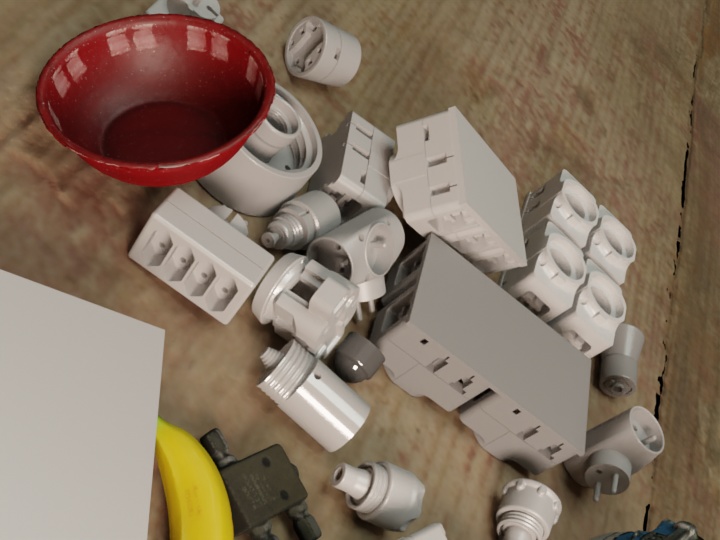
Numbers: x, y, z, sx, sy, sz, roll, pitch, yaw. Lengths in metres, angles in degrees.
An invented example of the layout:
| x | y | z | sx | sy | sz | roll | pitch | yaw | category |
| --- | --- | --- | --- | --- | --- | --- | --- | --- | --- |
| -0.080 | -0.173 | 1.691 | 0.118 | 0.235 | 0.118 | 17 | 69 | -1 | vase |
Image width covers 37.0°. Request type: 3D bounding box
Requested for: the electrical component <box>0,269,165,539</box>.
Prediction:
| x | y | z | sx | sy | sz | roll | pitch | yaw | category |
| --- | --- | --- | --- | --- | --- | --- | --- | --- | --- |
| -0.172 | 0.106 | 0.575 | 0.105 | 0.060 | 0.186 | 24 | 45 | -31 | electrical component |

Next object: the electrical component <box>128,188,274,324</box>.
| x | y | z | sx | sy | sz | roll | pitch | yaw | category |
| --- | --- | --- | --- | --- | --- | --- | --- | --- | --- |
| -0.102 | -0.020 | 0.748 | 0.083 | 0.047 | 0.075 | 36 | 39 | -5 | electrical component |

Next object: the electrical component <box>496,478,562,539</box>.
| x | y | z | sx | sy | sz | roll | pitch | yaw | category |
| --- | --- | --- | --- | --- | --- | --- | --- | --- | --- |
| 0.124 | 0.193 | 0.818 | 0.048 | 0.048 | 0.062 | 44 | 45 | -10 | electrical component |

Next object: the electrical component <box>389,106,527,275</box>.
| x | y | z | sx | sy | sz | roll | pitch | yaw | category |
| --- | --- | --- | --- | --- | --- | --- | --- | --- | --- |
| 0.085 | -0.061 | 0.922 | 0.150 | 0.062 | 0.089 | 36 | 45 | -57 | electrical component |

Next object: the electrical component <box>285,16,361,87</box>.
| x | y | z | sx | sy | sz | roll | pitch | yaw | category |
| --- | --- | --- | --- | --- | --- | --- | --- | --- | --- |
| -0.032 | -0.194 | 0.964 | 0.047 | 0.055 | 0.055 | 11 | 53 | -44 | electrical component |

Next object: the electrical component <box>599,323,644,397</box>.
| x | y | z | sx | sy | sz | roll | pitch | yaw | category |
| --- | --- | --- | --- | --- | --- | --- | --- | --- | --- |
| 0.249 | 0.089 | 1.032 | 0.044 | 0.044 | 0.065 | 35 | 46 | -20 | electrical component |

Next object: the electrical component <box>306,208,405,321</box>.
| x | y | z | sx | sy | sz | roll | pitch | yaw | category |
| --- | --- | --- | --- | --- | --- | --- | --- | --- | --- |
| 0.000 | 0.000 | 0.840 | 0.077 | 0.044 | 0.079 | -32 | 120 | -51 | electrical component |

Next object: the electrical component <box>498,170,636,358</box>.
| x | y | z | sx | sy | sz | roll | pitch | yaw | category |
| --- | --- | --- | --- | --- | --- | --- | --- | --- | --- |
| 0.205 | -0.006 | 1.047 | 0.105 | 0.060 | 0.186 | 42 | 39 | -13 | electrical component |

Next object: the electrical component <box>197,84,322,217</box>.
| x | y | z | sx | sy | sz | roll | pitch | yaw | category |
| --- | --- | --- | --- | --- | --- | --- | --- | --- | --- |
| -0.079 | -0.103 | 0.837 | 0.108 | 0.060 | 0.108 | 26 | 44 | -29 | electrical component |

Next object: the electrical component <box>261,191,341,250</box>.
| x | y | z | sx | sy | sz | roll | pitch | yaw | category |
| --- | --- | --- | --- | --- | --- | --- | --- | --- | --- |
| -0.048 | -0.034 | 0.830 | 0.040 | 0.040 | 0.078 | 54 | 38 | 4 | electrical component |

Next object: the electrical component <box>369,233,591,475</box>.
| x | y | z | sx | sy | sz | roll | pitch | yaw | category |
| --- | --- | --- | --- | --- | --- | --- | --- | --- | --- |
| 0.099 | 0.072 | 0.877 | 0.186 | 0.060 | 0.105 | 37 | 40 | -17 | electrical component |

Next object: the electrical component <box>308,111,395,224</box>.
| x | y | z | sx | sy | sz | roll | pitch | yaw | category |
| --- | --- | --- | --- | --- | --- | --- | --- | --- | --- |
| -0.004 | -0.078 | 0.901 | 0.056 | 0.050 | 0.089 | 33 | 41 | -23 | electrical component |

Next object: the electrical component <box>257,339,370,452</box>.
| x | y | z | sx | sy | sz | roll | pitch | yaw | category |
| --- | --- | --- | --- | --- | --- | --- | --- | --- | --- |
| -0.037 | 0.083 | 0.744 | 0.081 | 0.043 | 0.043 | 43 | 38 | -10 | electrical component |

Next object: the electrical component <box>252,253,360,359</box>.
| x | y | z | sx | sy | sz | roll | pitch | yaw | category |
| --- | --- | --- | --- | --- | --- | --- | --- | --- | --- |
| -0.040 | 0.024 | 0.768 | 0.057 | 0.078 | 0.058 | 33 | 63 | 12 | electrical component |

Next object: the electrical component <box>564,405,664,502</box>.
| x | y | z | sx | sy | sz | roll | pitch | yaw | category |
| --- | --- | --- | --- | --- | --- | --- | --- | --- | --- |
| 0.210 | 0.161 | 0.903 | 0.043 | 0.077 | 0.079 | 42 | 39 | -13 | electrical component |

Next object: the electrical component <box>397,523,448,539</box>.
| x | y | z | sx | sy | sz | roll | pitch | yaw | category |
| --- | --- | --- | --- | --- | --- | --- | --- | --- | --- |
| 0.035 | 0.223 | 0.690 | 0.061 | 0.062 | 0.096 | -11 | 69 | -49 | electrical component |

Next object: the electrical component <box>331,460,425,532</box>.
| x | y | z | sx | sy | sz | roll | pitch | yaw | category |
| --- | --- | --- | --- | --- | --- | --- | --- | --- | --- |
| 0.010 | 0.151 | 0.737 | 0.062 | 0.043 | 0.043 | 29 | 43 | -25 | electrical component |

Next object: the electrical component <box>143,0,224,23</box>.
| x | y | z | sx | sy | sz | roll | pitch | yaw | category |
| --- | --- | --- | --- | --- | --- | --- | --- | --- | --- |
| -0.136 | -0.200 | 0.844 | 0.047 | 0.077 | 0.065 | 42 | 39 | -13 | electrical component |
